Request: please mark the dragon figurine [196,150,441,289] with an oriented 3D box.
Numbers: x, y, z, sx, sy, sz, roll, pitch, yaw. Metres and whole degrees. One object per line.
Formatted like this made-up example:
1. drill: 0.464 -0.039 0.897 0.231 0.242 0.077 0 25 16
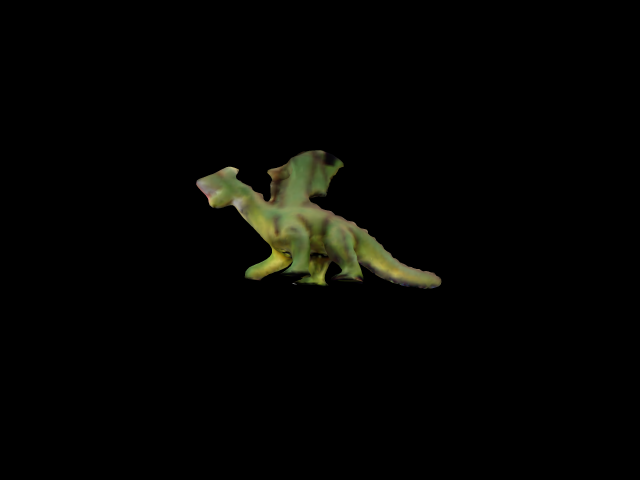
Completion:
1. dragon figurine: 0.003 -0.043 0.850 0.410 0.246 0.120 5 -19 -16
